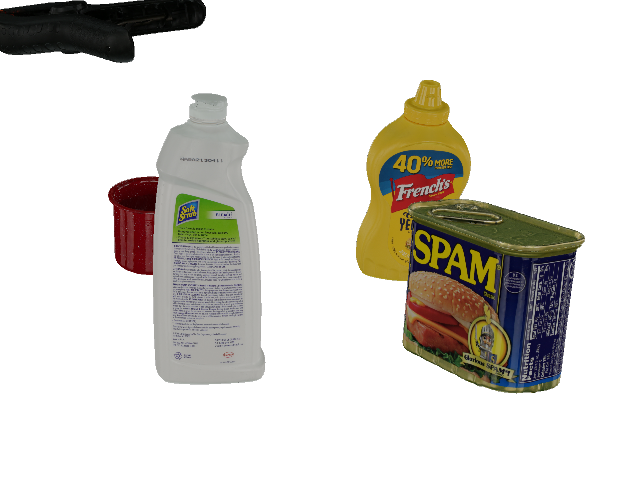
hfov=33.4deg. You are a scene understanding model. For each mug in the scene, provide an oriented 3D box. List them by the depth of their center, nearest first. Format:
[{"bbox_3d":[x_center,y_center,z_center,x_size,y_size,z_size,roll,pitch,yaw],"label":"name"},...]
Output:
[{"bbox_3d":[-0.192,-0.020,1.180,0.093,0.081,0.117,-15,33,-32],"label":"mug"}]

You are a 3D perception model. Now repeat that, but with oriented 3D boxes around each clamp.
[{"bbox_3d":[-0.173,-0.162,0.798,0.172,0.039,0.120,11,23,29],"label":"clamp"}]

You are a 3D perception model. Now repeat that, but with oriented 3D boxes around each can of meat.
[{"bbox_3d":[0.091,0.029,0.591,0.057,0.084,0.102,-7,18,-34],"label":"can of meat"}]

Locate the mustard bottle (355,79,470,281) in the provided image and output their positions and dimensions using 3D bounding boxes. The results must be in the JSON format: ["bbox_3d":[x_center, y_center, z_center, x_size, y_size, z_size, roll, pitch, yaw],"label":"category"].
[{"bbox_3d":[0.090,-0.056,0.996,0.096,0.192,0.058,2,27,-8],"label":"mustard bottle"}]

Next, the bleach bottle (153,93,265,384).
[{"bbox_3d":[-0.093,-0.001,0.922,0.102,0.251,0.068,0,21,-13],"label":"bleach bottle"}]
